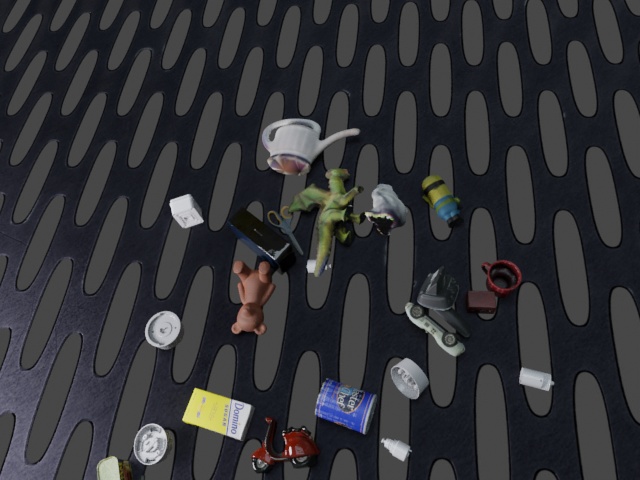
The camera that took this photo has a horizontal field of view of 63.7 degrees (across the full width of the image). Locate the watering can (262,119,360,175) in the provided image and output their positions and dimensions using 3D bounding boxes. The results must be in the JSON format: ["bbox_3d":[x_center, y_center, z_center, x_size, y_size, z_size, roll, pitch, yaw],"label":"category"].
[{"bbox_3d":[-0.045,-0.331,1.806,0.348,0.102,0.229,7,64,13],"label":"watering can"}]

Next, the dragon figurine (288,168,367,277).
[{"bbox_3d":[0.005,-0.085,1.680,0.244,0.119,0.417,18,61,32],"label":"dragon figurine"}]

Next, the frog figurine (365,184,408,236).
[{"bbox_3d":[0.223,-0.115,1.647,0.137,0.121,0.163,32,56,-13],"label":"frog figurine"}]
